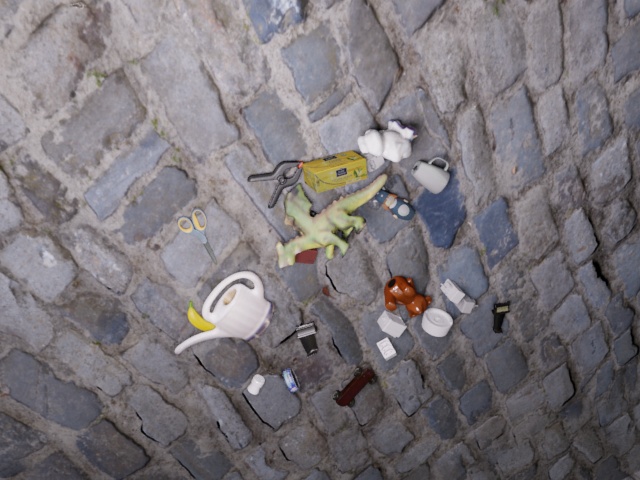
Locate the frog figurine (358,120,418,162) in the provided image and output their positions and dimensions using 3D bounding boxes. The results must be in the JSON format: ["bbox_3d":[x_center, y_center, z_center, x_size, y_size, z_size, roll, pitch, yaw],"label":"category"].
[{"bbox_3d":[0.192,-0.278,1.520,0.161,0.139,0.120,-32,151,-20],"label":"frog figurine"}]

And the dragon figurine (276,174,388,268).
[{"bbox_3d":[0.005,-0.079,1.568,0.409,0.242,0.123,-59,-171,4],"label":"dragon figurine"}]

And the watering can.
[{"bbox_3d":[-0.291,0.260,1.661,0.347,0.222,0.105,-52,-152,2],"label":"watering can"}]
